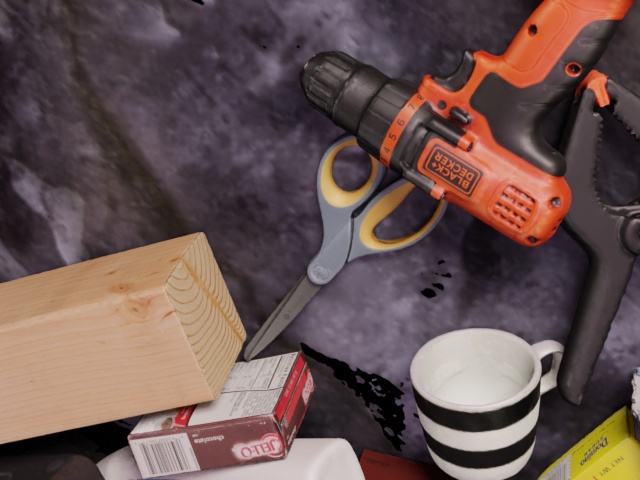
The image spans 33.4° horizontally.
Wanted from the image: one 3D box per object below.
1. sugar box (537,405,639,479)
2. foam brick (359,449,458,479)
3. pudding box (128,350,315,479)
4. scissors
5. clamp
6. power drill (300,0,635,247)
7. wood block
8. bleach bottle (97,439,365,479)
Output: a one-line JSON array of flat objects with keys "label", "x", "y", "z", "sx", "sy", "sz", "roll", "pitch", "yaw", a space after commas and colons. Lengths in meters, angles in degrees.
[{"label": "sugar box", "x": 0.246, "y": 0.205, "z": 0.748, "sx": 0.176, "sy": 0.048, "sz": 0.093, "roll": 39, "pitch": 118, "yaw": -6}, {"label": "foam brick", "x": 0.059, "y": 0.196, "z": 0.780, "sx": 0.078, "sy": 0.053, "sz": 0.051, "roll": 13, "pitch": 117, "yaw": 7}, {"label": "pudding box", "x": -0.067, "y": 0.122, "z": 0.751, "sx": 0.114, "sy": 0.090, "sz": 0.039, "roll": -10, "pitch": 110, "yaw": 17}, {"label": "scissors", "x": -0.005, "y": 0.001, "z": 0.723, "sx": 0.202, "sy": 0.016, "sz": 0.096, "roll": -33, "pitch": 103, "yaw": 23}, {"label": "clamp", "x": 0.191, "y": 0.000, "z": 0.661, "sx": 0.164, "sy": 0.036, "sz": 0.210, "roll": -28, "pitch": 105, "yaw": 9}, {"label": "power drill", "x": 0.094, "y": -0.114, "z": 0.614, "sx": 0.184, "sy": 0.057, "sz": 0.188, "roll": 34, "pitch": 116, "yaw": 14}, {"label": "wood block", "x": -0.170, "y": 0.072, "z": 0.750, "sx": 0.206, "sy": 0.090, "sz": 0.091, "roll": -14, "pitch": 111, "yaw": 17}, {"label": "bleach bottle", "x": -0.083, "y": 0.198, "z": 0.782, "sx": 0.251, "sy": 0.068, "sz": 0.102, "roll": -9, "pitch": 102, "yaw": 34}]
